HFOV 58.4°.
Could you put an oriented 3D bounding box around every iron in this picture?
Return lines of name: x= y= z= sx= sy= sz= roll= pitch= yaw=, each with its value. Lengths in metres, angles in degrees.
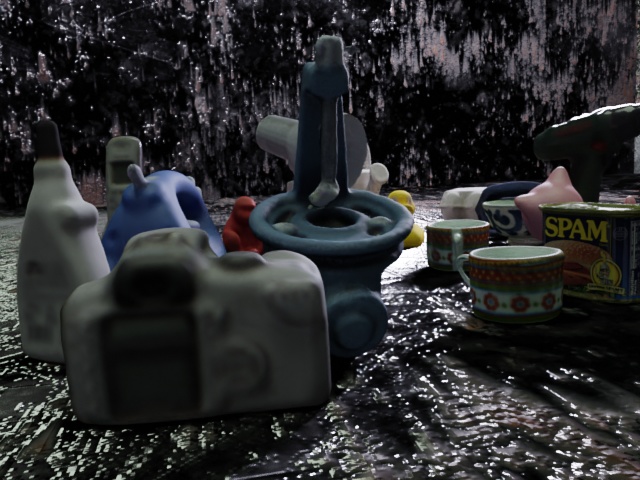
iron: x=-0.155 y=-0.012 z=0.624 sx=0.118 sy=0.141 sz=0.258 roll=-2 pitch=8 yaw=3

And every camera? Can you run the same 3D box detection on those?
camera: x=-0.070 y=0.039 z=0.361 sx=0.143 sy=0.101 sz=0.136 roll=-3 pitch=8 yaw=-5

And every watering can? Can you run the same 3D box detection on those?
watering can: x=0.065 y=-0.110 z=1.083 sx=0.172 sy=0.194 sz=0.101 roll=3 pitch=10 yaw=36

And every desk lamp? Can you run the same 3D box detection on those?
desk lamp: x=-0.029 y=-0.088 z=0.878 sx=0.202 sy=0.213 sz=0.118 roll=4 pitch=11 yaw=43

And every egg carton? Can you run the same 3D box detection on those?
egg carton: x=0.306 y=-0.069 z=1.154 sx=0.107 sy=0.069 sz=0.151 roll=1 pitch=9 yaw=27

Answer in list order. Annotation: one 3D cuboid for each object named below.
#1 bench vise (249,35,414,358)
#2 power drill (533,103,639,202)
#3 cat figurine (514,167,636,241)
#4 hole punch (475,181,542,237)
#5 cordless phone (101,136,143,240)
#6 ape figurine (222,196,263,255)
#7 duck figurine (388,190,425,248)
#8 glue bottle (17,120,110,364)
bench vise: x=-0.010 y=-0.036 z=0.455 sx=0.122 sy=0.220 sz=0.206 roll=-7 pitch=9 yaw=-27
power drill: x=0.489 y=-0.127 z=0.999 sx=0.076 sy=0.208 sz=0.228 roll=-10 pitch=11 yaw=-43
cat figurine: x=0.272 y=-0.019 z=0.612 sx=0.127 sy=0.118 sz=0.067 roll=-1 pitch=8 yaw=13
hole punch: x=0.311 y=-0.052 z=0.943 sx=0.108 sy=0.091 sz=0.101 roll=-2 pitch=8 yaw=4
cordless phone: x=-0.232 y=-0.053 z=0.799 sx=0.147 sy=0.185 sz=0.094 roll=-3 pitch=8 yaw=1
ape figurine: x=-0.110 y=-0.018 z=0.837 sx=0.078 sy=0.092 sz=0.076 roll=-7 pitch=9 yaw=-27
duck figurine: x=0.126 y=-0.036 z=0.914 sx=0.077 sy=0.086 sz=0.104 roll=-4 pitch=8 yaw=-5
glue bottle: x=-0.187 y=0.001 z=0.414 sx=0.078 sy=0.173 sz=0.037 roll=1 pitch=9 yaw=25
